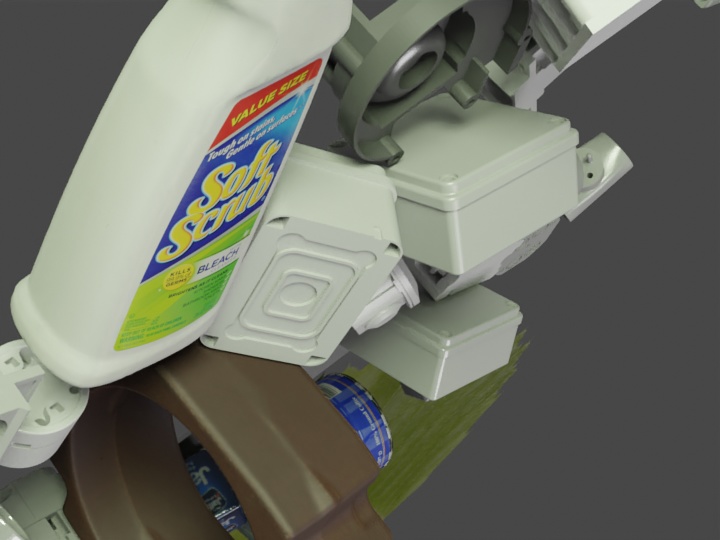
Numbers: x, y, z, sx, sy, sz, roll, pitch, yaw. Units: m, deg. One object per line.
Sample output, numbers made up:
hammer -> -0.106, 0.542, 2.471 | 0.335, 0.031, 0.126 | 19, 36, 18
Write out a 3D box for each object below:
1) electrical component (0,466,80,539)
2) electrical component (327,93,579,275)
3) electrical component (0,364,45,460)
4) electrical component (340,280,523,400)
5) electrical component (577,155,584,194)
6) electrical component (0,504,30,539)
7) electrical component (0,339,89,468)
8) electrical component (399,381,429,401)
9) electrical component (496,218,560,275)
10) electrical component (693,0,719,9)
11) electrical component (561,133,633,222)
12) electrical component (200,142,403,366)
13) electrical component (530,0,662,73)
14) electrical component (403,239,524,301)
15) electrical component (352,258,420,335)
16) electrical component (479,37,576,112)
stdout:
electrical component -> -0.257, 0.206, 0.714 | 0.186, 0.060, 0.105 | -25, 158, -40
electrical component -> 0.053, -0.054, 0.627 | 0.109, 0.109, 0.056 | -29, 124, -33
electrical component -> -0.210, 0.083, 0.503 | 0.079, 0.063, 0.121 | -17, 152, -52
electrical component -> 0.056, 0.045, 0.871 | 0.109, 0.109, 0.056 | -19, 128, -46
electrical component -> 0.145, -0.075, 0.873 | 0.047, 0.055, 0.055 | -25, 157, -31
electrical component -> -0.222, 0.161, 0.606 | 0.060, 0.108, 0.108 | -42, 164, -16
electrical component -> -0.175, 0.072, 0.564 | 0.055, 0.055, 0.047 | -25, 161, -41
electrical component -> 0.044, 0.070, 1.003 | 0.047, 0.083, 0.076 | -32, -161, -24
electrical component -> 0.129, -0.038, 0.932 | 0.080, 0.051, 0.080 | -36, 162, -13
electrical component -> 0.233, -0.217, 0.688 | 0.061, 0.061, 0.096 | -26, 158, -37
electrical component -> 0.204, -0.088, 0.979 | 0.077, 0.043, 0.079 | -42, 163, 6
electrical component -> -0.035, -0.008, 0.573 | 0.078, 0.057, 0.113 | 13, 135, -23
electrical component -> 0.126, -0.158, 0.537 | 0.089, 0.061, 0.150 | -35, 180, 6
electrical component -> 0.079, -0.020, 0.864 | 0.089, 0.055, 0.050 | -19, 153, -50
electrical component -> 0.000, 0.000, 0.712 | 0.051, 0.080, 0.080 | -35, 163, -2
electrical component -> 0.101, -0.131, 0.659 | 0.064, 0.042, 0.081 | -41, 164, -2
